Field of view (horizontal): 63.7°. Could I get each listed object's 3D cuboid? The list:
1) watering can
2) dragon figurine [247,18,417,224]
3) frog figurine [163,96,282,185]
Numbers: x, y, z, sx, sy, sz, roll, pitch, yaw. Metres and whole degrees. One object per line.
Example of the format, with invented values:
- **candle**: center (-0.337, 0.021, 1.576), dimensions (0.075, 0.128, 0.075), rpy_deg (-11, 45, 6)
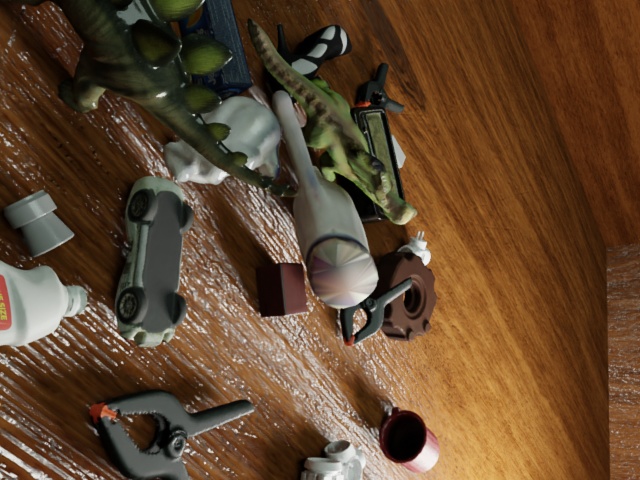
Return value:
- **watering can**: center (0.002, -0.040, 0.788), dimensions (0.230, 0.104, 0.340), rpy_deg (-105, 172, -45)
- **dragon figurine**: center (0.041, -0.158, 0.807), dimensions (0.122, 0.247, 0.403), rpy_deg (-45, 131, 0)
- **frog figurine**: center (-0.135, -0.136, 0.695), dimensions (0.160, 0.120, 0.140), rpy_deg (-3, 49, -44)
